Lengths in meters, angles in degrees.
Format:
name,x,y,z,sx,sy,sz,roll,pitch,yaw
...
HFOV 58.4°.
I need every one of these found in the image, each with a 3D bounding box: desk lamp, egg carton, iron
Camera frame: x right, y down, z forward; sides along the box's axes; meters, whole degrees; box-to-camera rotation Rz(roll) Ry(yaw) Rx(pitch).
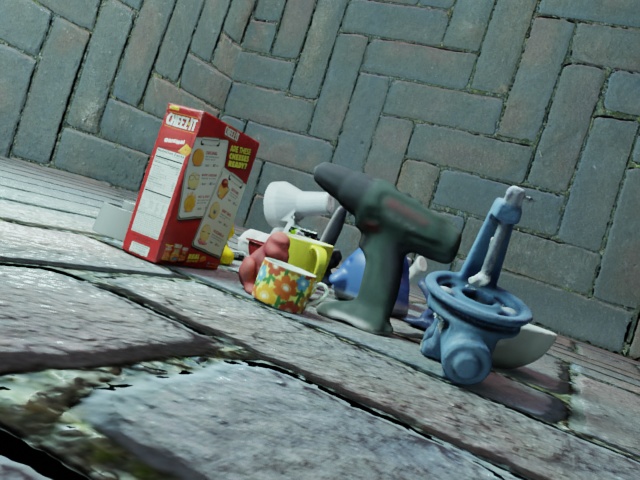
name,x,y,z,sx,sy,sz,roll,pitch,yaw
desk lamp,-0.057,-0.034,1.463,0.202,0.213,0.118,18,1,24
egg carton,-0.113,0.025,1.322,0.107,0.069,0.151,18,1,41
iron,0.129,0.067,1.120,0.118,0.141,0.259,18,1,32

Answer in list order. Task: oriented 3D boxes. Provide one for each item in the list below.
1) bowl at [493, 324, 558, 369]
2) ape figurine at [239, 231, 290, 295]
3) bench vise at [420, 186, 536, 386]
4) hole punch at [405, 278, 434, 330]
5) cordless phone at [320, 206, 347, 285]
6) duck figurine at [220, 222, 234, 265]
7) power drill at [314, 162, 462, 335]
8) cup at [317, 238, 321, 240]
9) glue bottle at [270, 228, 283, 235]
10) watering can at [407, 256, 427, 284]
name,x,y,z,sx,sy,sz,roll,pitch,yaw
bowl,0.259,0.147,0.857,0.167,0.075,0.167,18,1,0
ape figurine,-0.069,0.032,0.798,0.078,0.092,0.076,18,1,-6
bench vise,0.174,0.045,0.673,0.122,0.220,0.207,18,1,-11
hole punch,0.220,0.124,1.025,0.100,0.091,0.109,18,1,29
cordless phone,0.012,0.005,1.294,0.094,0.185,0.148,18,1,4
duck figurine,-0.185,-0.005,1.038,0.077,0.086,0.104,18,1,-2
power drill,0.070,0.016,0.804,0.229,0.208,0.076,18,1,11
cup,-0.058,0.027,1.548,0.118,0.095,0.091,18,1,-31
glue bottle,-0.100,-0.029,1.622,0.078,0.173,0.037,18,1,-19
watering can,0.177,0.053,1.378,0.172,0.194,0.101,18,1,22
